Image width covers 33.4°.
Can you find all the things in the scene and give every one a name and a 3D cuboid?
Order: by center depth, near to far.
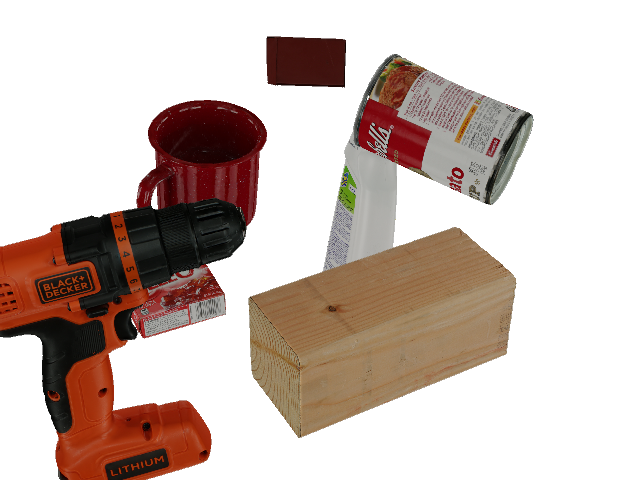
[{"bbox_3d":[-0.126,0.069,0.707,0.184,0.187,0.057,-14,27,-7],"label":"power drill"},{"bbox_3d":[0.082,-0.074,0.716,0.102,0.068,0.068,26,8,16],"label":"soup can"},{"bbox_3d":[-0.099,-0.049,0.855,0.093,0.081,0.117,30,46,27],"label":"mug"},{"bbox_3d":[0.052,0.072,0.899,0.205,0.090,0.091,-18,39,-23],"label":"wood block"},{"bbox_3d":[-0.146,0.053,1.046,0.089,0.030,0.073,-16,39,-19],"label":"gelatin box"},{"bbox_3d":[-0.016,-0.191,1.144,0.078,0.051,0.053,0,11,-13],"label":"foam brick"},{"bbox_3d":[0.053,-0.031,1.239,0.068,0.251,0.103,0,21,-23],"label":"bleach bottle"}]
